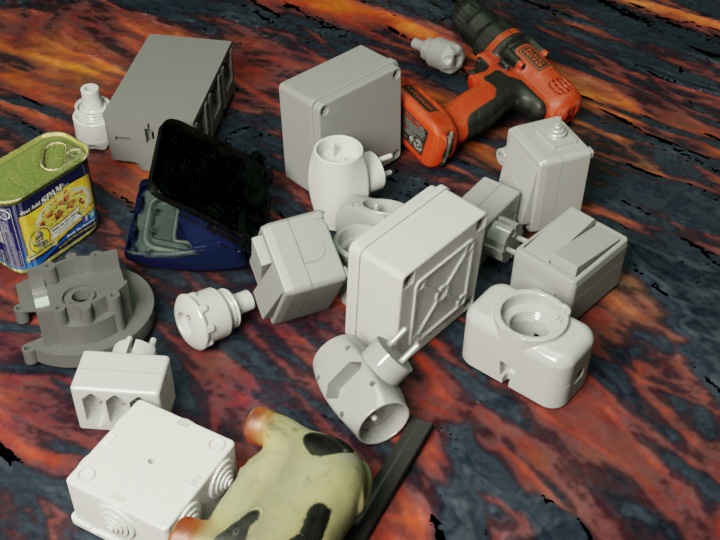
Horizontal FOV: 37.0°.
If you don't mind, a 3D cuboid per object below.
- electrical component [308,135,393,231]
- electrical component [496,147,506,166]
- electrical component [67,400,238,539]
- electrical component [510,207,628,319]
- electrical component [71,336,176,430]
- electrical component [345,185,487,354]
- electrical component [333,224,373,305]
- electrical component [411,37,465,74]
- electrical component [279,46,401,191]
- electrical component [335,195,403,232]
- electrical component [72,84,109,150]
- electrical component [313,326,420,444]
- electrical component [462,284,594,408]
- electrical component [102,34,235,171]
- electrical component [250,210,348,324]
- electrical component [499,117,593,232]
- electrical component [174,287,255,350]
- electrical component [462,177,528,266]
[{"bbox_3d":[-0.004,-0.084,0.975,0.079,0.077,0.043,-23,47,-24],"label":"electrical component"},{"bbox_3d":[0.162,-0.117,1.040,0.062,0.043,0.043,-20,46,-19],"label":"electrical component"},{"bbox_3d":[-0.141,0.145,0.742,0.100,0.048,0.099,20,46,20],"label":"electrical component"},{"bbox_3d":[0.171,-0.002,0.900,0.062,0.061,0.096,33,51,30],"label":"electrical component"},{"bbox_3d":[-0.174,0.079,0.816,0.066,0.047,0.076,4,42,3],"label":"electrical component"},{"bbox_3d":[0.044,0.005,0.855,0.056,0.108,0.109,33,51,27],"label":"electrical component"},{"bbox_3d":[0.000,0.000,0.891,0.044,0.065,0.044,0,42,0],"label":"electrical component"},{"bbox_3d":[0.083,-0.239,1.179,0.061,0.035,0.035,30,50,30],"label":"electrical component"},{"bbox_3d":[-0.017,-0.139,1.013,0.109,0.108,0.056,-32,49,-31],"label":"electrical component"},{"bbox_3d":[0.033,-0.038,0.946,0.079,0.044,0.077,-13,28,-42],"label":"electrical component"},{"bbox_3d":[-0.261,-0.152,1.057,0.043,0.062,0.043,0,42,0],"label":"electrical component"},{"bbox_3d":[0.012,0.076,0.807,0.079,0.043,0.077,-46,48,10],"label":"electrical component"},{"bbox_3d":[0.130,0.055,0.838,0.095,0.059,0.054,29,49,27],"label":"electrical component"},{"bbox_3d":[-0.187,-0.168,1.075,0.089,0.061,0.150,7,43,6],"label":"electrical component"},{"bbox_3d":[-0.056,0.002,0.874,0.061,0.096,0.061,-16,74,-18],"label":"electrical component"},{"bbox_3d":[0.164,-0.091,0.971,0.061,0.096,0.061,-15,45,-17],"label":"electrical component"},{"bbox_3d":[-0.115,0.034,0.870,0.062,0.048,0.048,-22,47,-32],"label":"electrical component"},{"bbox_3d":[0.118,-0.030,0.941,0.076,0.047,0.083,26,48,25],"label":"electrical component"}]
